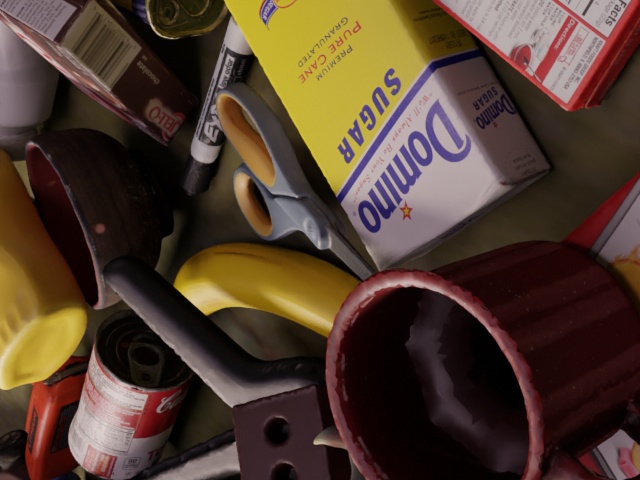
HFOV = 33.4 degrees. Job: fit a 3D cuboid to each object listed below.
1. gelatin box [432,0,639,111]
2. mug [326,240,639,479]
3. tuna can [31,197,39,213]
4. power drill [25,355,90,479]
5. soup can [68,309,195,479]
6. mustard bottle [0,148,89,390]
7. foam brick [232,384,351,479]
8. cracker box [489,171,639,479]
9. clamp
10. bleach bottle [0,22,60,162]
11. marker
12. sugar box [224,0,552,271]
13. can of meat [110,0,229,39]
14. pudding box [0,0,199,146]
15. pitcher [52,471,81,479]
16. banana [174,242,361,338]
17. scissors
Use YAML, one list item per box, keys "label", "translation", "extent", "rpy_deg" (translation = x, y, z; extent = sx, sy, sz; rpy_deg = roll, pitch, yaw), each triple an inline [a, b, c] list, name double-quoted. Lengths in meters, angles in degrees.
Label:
- label: "gelatin box"
  translation: [0.095, -0.107, 0.433]
  extent: [0.089, 0.030, 0.073]
  rpy_deg: [45, 131, 23]
- label: "mug"
  translation: [0.071, 0.052, 0.374]
  extent: [0.117, 0.081, 0.093]
  rpy_deg: [33, 124, 36]
- label: "tuna can"
  translation: [-0.213, 0.013, 0.754]
  extent: [0.086, 0.033, 0.086]
  rpy_deg: [-5, 75, 18]
- label: "power drill"
  translation: [-0.247, 0.097, 0.833]
  extent: [0.188, 0.057, 0.185]
  rpy_deg: [41, 130, 26]
- label: "soup can"
  translation: [-0.126, 0.104, 0.707]
  extent: [0.068, 0.068, 0.102]
  rpy_deg: [45, 132, 24]
- label: "mustard bottle"
  translation: [-0.218, -0.005, 0.698]
  extent: [0.192, 0.058, 0.096]
  rpy_deg: [57, 137, 23]
- label: "foam brick"
  translation: [-0.004, 0.115, 0.520]
  extent: [0.053, 0.051, 0.078]
  rpy_deg: [-19, 71, 27]
- label: "cracker box"
  translation: [0.171, 0.040, 0.383]
  extent: [0.164, 0.071, 0.214]
  rpy_deg: [55, 135, 16]
- label: "clamp"
  translation: [-0.034, 0.109, 0.603]
  extent: [0.210, 0.036, 0.165]
  rpy_deg: [18, 121, 20]
- label: "bleach bottle"
  translation: [-0.220, -0.176, 0.700]
  extent: [0.103, 0.067, 0.251]
  rpy_deg: [19, 120, 40]
- label: "marker"
  translation: [-0.058, -0.073, 0.607]
  extent: [0.020, 0.020, 0.121]
  rpy_deg: [44, 131, 24]
- label: "sugar box"
  translation: [0.023, -0.082, 0.503]
  extent: [0.094, 0.048, 0.176]
  rpy_deg: [-39, 76, 46]
- label: "can of meat"
  translation: [-0.094, -0.170, 0.579]
  extent: [0.084, 0.057, 0.102]
  rpy_deg: [28, 124, 37]
- label: "pudding box"
  translation: [-0.132, -0.109, 0.608]
  extent: [0.090, 0.039, 0.113]
  rpy_deg: [31, 170, 33]
- label: "pitcher"
  translation: [-0.149, 0.244, 0.736]
  extent: [0.243, 0.144, 0.149]
  rpy_deg: [-18, 92, 44]
- label: "banana"
  translation: [-0.027, 0.033, 0.609]
  extent: [0.198, 0.037, 0.069]
  rpy_deg: [-1, 123, 46]
- label: "scissors"
  translation: [-0.004, 0.001, 0.546]
  extent: [0.202, 0.016, 0.096]
  rpy_deg: [56, 156, 30]
